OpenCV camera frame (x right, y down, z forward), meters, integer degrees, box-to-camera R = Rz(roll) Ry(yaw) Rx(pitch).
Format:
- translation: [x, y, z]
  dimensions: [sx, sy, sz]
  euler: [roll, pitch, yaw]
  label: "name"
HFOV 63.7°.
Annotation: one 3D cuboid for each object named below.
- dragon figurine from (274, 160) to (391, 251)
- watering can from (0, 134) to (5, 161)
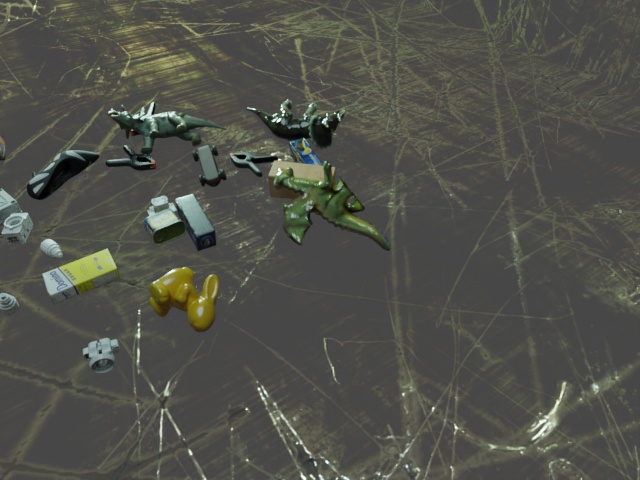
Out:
- translation: [0.005, -0.078, 1.553]
  dimensions: [0.243, 0.414, 0.121]
  euler: [-35, -14, 1]
  label: "dragon figurine"
- translation: [-1.243, -0.338, 1.821]
  dimensions: [0.226, 0.101, 0.354]
  euler: [-20, 46, -22]
  label: "watering can"
